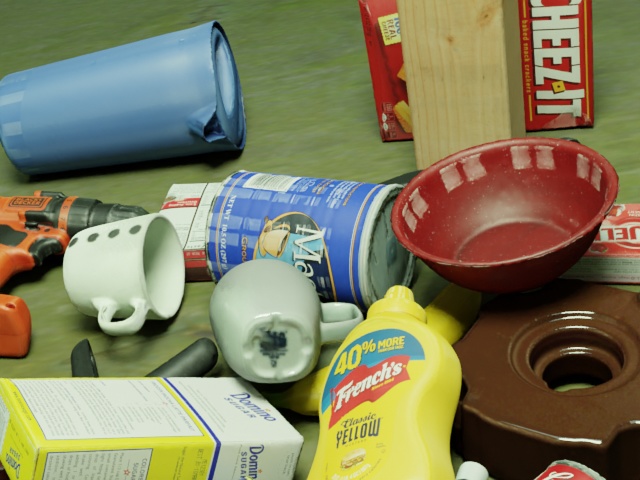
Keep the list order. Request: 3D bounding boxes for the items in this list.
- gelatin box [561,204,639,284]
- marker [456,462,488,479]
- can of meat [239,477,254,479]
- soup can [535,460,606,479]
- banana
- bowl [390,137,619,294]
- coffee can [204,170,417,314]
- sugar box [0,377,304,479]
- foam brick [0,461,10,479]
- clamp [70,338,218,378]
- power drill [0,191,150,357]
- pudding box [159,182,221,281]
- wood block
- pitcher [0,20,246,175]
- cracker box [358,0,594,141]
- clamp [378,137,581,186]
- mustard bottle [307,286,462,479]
[{"bbox_3d":[0.222,0.002,0.845,0.089,0.030,0.073,0,35,19],"label":"gelatin box"},{"bbox_3d":[0.074,0.179,0.625,0.020,0.020,0.121,5,36,24],"label":"marker"},{"bbox_3d":[-0.054,0.191,0.611,0.083,0.057,0.102,-23,35,-22],"label":"can of meat"},{"bbox_3d":[0.114,0.175,0.575,0.102,0.068,0.069,-31,37,-27],"label":"soup can"},{"bbox_3d":[0.053,0.078,0.771,0.197,0.037,0.070,-26,36,-22],"label":"banana"},{"bbox_3d":[0.135,-0.010,0.767,0.162,0.055,0.162,-13,32,8],"label":"bowl"},{"bbox_3d":[-0.006,0.001,0.846,0.140,0.103,0.102,7,37,26],"label":"coffee can"},{"bbox_3d":[-0.108,0.123,0.670,0.175,0.048,0.093,8,16,-33],"label":"sugar box"},{"bbox_3d":[-0.223,0.151,0.726,0.053,0.051,0.078,-10,32,-1],"label":"foam brick"},{"bbox_3d":[-0.159,0.124,0.763,0.120,0.039,0.171,-3,31,29],"label":"clamp"},{"bbox_3d":[-0.252,0.023,0.930,0.184,0.057,0.187,1,32,13],"label":"power drill"},{"bbox_3d":[-0.100,-0.009,0.949,0.090,0.039,0.113,-2,37,10],"label":"pudding box"},{"bbox_3d":[0.129,-0.152,0.947,0.090,0.206,0.090,2,35,19],"label":"wood block"},{"bbox_3d":[-0.203,-0.146,1.112,0.243,0.145,0.149,-9,-3,8],"label":"pitcher"},{"bbox_3d":[0.153,-0.185,1.029,0.214,0.164,0.072,-3,35,13],"label":"cracker box"},{"bbox_3d":[0.108,-0.025,0.891,0.210,0.036,0.164,-7,32,23],"label":"clamp"},{"bbox_3d":[0.042,0.105,0.670,0.096,0.058,0.191,-25,36,32],"label":"mustard bottle"}]
